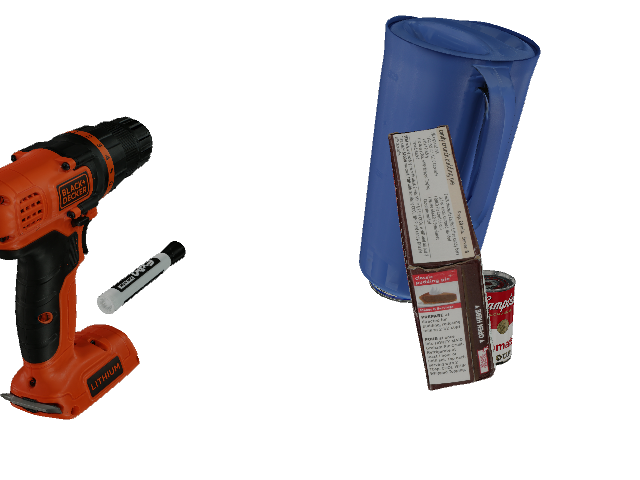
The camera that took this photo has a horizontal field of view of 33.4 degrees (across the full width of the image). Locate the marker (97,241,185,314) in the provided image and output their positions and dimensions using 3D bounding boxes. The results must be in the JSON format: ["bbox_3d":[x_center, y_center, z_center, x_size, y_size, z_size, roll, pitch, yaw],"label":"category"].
[{"bbox_3d":[-0.160,0.031,0.973,0.020,0.020,0.121,0,24,29],"label":"marker"}]

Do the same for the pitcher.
[{"bbox_3d":[0.107,-0.067,0.944,0.145,0.243,0.149,20,28,23],"label":"pitcher"}]

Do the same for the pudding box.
[{"bbox_3d":[0.063,0.007,0.565,0.039,0.090,0.113,-11,40,4],"label":"pudding box"}]

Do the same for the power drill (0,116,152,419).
[{"bbox_3d":[-0.173,0.016,0.757,0.057,0.188,0.184,8,24,24],"label":"power drill"}]

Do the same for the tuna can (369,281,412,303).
[{"bbox_3d":[0.094,0.028,1.122,0.086,0.034,0.086,-1,31,1],"label":"tuna can"}]

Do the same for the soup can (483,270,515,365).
[{"bbox_3d":[0.204,0.096,1.320,0.068,0.102,0.068,-1,19,0],"label":"soup can"}]
